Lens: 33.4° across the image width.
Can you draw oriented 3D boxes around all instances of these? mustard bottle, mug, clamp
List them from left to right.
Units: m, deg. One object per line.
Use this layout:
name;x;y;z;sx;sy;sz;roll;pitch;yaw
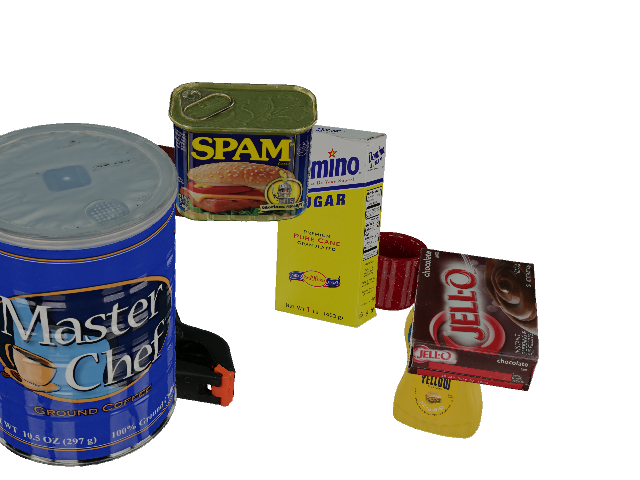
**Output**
clamp;-0.126;0.082;0.879;0.172;0.039;0.120;22;37;28
mug;0.105;0.047;1.453;0.117;0.081;0.093;19;26;27
mustard bottle;0.139;0.115;1.173;0.096;0.192;0.058;12;14;22

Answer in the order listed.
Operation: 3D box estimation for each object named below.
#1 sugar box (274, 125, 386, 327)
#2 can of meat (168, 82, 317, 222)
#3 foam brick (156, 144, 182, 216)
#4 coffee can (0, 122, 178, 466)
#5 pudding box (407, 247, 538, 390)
sugar box;0.008;-0.015;0.987;0.093;0.176;0.048;9;18;28
can of meat;-0.056;-0.061;0.759;0.102;0.084;0.057;1;40;-4
foam brick;-0.148;-0.061;1.106;0.078;0.051;0.053;11;32;4
coffee can;-0.123;0.027;0.534;0.103;0.140;0.103;4;35;-3
pudding box;0.114;0.057;0.799;0.090;0.039;0.113;9;35;3
